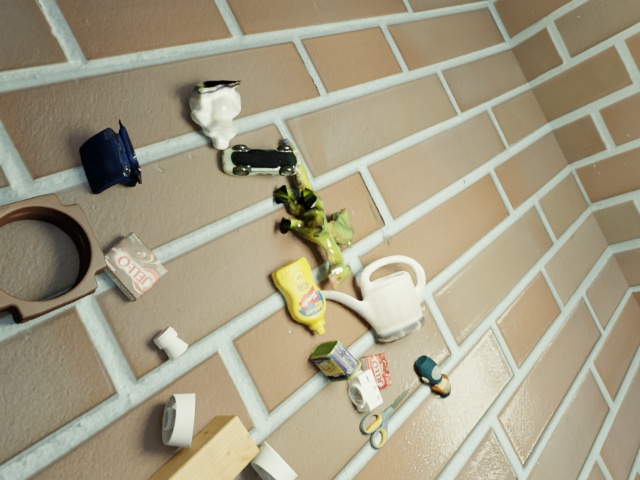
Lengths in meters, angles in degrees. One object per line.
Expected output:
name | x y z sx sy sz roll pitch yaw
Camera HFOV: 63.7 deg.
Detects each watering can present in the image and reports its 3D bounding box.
watering can | 0.159 0.174 1.401 0.350 0.103 0.225 -19 88 -27

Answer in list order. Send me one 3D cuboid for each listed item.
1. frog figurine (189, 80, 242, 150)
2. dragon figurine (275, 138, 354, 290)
frog figurine | -0.252 -0.308 1.270 0.140 0.123 0.156 -40 137 -49
dragon figurine | 0.004 -0.070 1.385 0.240 0.121 0.418 27 48 -49
